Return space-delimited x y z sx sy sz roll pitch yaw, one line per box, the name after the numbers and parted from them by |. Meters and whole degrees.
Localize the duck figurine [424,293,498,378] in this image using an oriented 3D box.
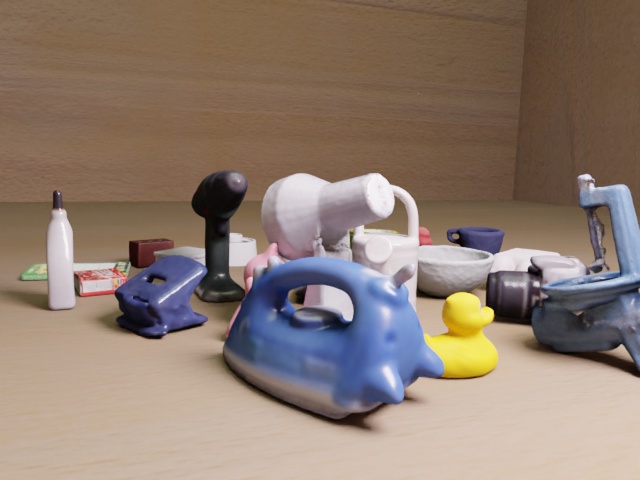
0.153 0.102 0.640 0.105 0.086 0.077 -2 9 -25 | duck figurine

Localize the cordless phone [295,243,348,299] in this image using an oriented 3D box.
0.009 0.003 0.945 0.094 0.185 0.147 2 8 0 | cordless phone

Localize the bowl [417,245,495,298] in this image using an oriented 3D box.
0.216 0.057 0.994 0.167 0.075 0.167 2 8 0 | bowl

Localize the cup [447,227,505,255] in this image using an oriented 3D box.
0.315 0.023 1.178 0.117 0.095 0.092 6 10 30 | cup

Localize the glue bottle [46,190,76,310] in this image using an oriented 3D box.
-0.386 0.013 0.852 0.037 0.173 0.078 -2 9 -24 | glue bottle

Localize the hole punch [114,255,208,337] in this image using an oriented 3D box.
-0.212 0.071 0.766 0.108 0.091 0.101 9 11 40 | hole punch

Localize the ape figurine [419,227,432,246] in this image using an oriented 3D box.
0.208 0.019 1.192 0.078 0.092 0.076 -1 9 -18 | ape figurine

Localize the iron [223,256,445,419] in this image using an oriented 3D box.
-0.009 0.078 0.581 0.257 0.141 0.119 8 10 36 | iron

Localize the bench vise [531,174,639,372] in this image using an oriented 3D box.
0.359 0.037 0.662 0.206 0.220 0.122 6 9 26 | bench vise

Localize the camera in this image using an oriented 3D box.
0.316 0.069 0.844 0.136 0.101 0.143 3 9 13 | camera

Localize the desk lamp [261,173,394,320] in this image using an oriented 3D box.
0.023 0.017 0.758 0.202 0.213 0.118 9 11 42 | desk lamp

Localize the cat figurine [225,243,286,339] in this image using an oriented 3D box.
-0.076 0.063 0.754 0.067 0.118 0.128 3 9 11 | cat figurine

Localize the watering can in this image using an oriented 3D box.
0.097 0.017 0.839 0.101 0.194 0.172 0 9 -10 | watering can

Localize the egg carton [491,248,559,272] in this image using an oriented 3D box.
0.374 0.058 1.039 0.107 0.069 0.151 8 11 39 | egg carton

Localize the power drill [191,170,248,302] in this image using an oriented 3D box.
-0.161 -0.011 0.930 0.076 0.208 0.229 -2 9 -24 | power drill
